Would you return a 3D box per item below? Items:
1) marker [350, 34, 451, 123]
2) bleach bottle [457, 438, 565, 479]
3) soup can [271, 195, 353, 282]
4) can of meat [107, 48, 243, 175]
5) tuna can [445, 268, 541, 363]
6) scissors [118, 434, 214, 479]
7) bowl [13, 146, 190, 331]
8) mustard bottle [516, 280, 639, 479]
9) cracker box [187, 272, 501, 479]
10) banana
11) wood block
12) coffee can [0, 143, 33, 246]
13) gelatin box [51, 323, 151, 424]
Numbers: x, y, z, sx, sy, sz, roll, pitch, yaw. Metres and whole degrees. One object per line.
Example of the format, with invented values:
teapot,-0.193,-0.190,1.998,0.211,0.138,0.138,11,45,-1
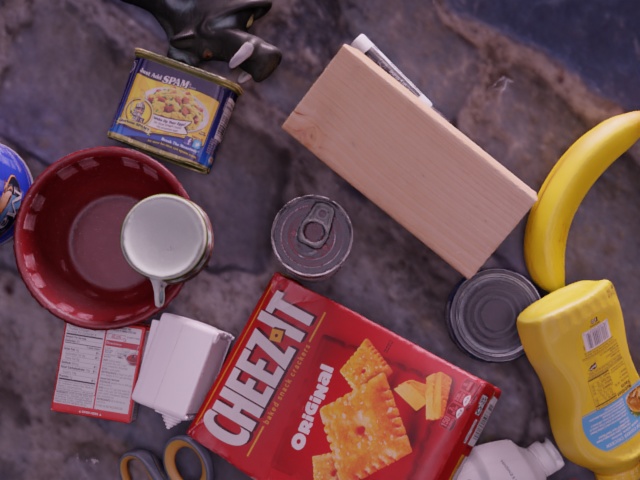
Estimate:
marker,0.075,-0.141,0.980,0.020,0.020,0.121,-45,86,-3
bleach bottle,0.105,0.259,0.923,0.250,0.068,0.102,-33,89,-5
soup can,-0.006,0.001,0.926,0.068,0.102,0.068,0,85,1
can of meat,-0.132,-0.114,0.962,0.102,0.057,0.084,20,88,3
tuna can,0.156,0.067,0.953,0.086,0.034,0.086,0,85,1
scissors,-0.094,0.253,0.936,0.202,0.016,0.096,46,110,4
bowl,-0.187,0.000,0.952,0.162,0.055,0.162,0,85,1
mustard bottle,0.237,0.137,0.920,0.096,0.058,0.191,-25,99,-32
cracker box,0.018,0.146,0.896,0.214,0.072,0.164,27,85,23
banana,0.230,-0.036,0.962,0.069,0.037,0.198,24,87,-15
wood block,0.080,-0.069,0.930,0.206,0.090,0.091,39,102,4
coffee can,-0.314,-0.048,0.916,0.103,0.140,0.103,0,85,0
gelatin box,-0.195,0.114,0.955,0.073,0.030,0.089,9,85,3
